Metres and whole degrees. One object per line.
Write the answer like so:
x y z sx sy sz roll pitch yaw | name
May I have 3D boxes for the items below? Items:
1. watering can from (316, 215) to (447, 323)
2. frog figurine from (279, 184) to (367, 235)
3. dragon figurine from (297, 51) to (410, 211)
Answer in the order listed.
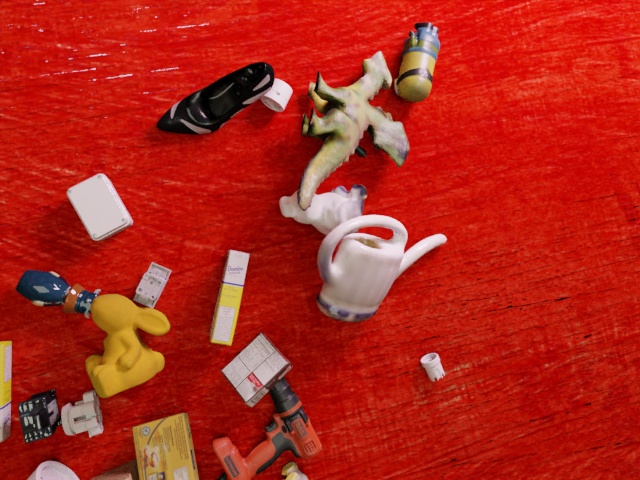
0.120 0.059 1.048 0.347 0.222 0.105 8 22 -42 | watering can
0.003 -0.052 1.032 0.161 0.120 0.139 -18 29 -30 | frog figurine
0.081 -0.220 1.054 0.242 0.417 0.120 13 -22 -16 | dragon figurine
